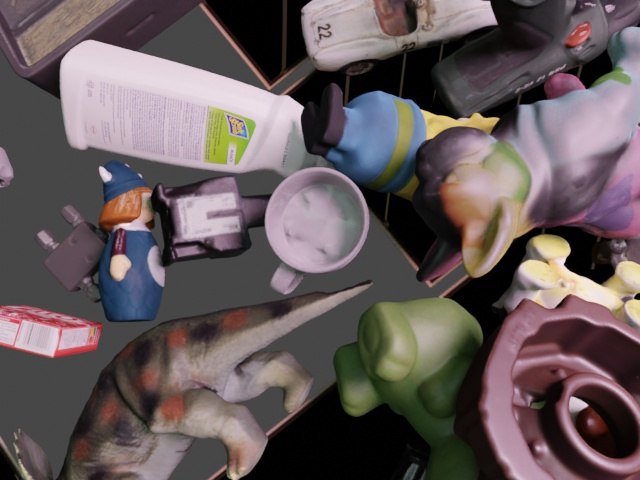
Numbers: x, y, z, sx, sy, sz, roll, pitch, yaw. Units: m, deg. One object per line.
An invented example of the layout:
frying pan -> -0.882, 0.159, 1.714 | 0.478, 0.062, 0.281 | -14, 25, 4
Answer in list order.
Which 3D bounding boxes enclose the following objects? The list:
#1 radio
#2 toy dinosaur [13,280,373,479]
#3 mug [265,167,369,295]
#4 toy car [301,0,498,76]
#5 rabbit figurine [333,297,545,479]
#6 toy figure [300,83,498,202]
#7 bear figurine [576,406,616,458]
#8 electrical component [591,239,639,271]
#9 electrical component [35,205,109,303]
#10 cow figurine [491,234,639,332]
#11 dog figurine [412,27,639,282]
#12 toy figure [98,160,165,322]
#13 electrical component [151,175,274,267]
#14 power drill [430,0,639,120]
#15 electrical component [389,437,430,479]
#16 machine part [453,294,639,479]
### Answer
radio -> -0.212, -0.257, 0.525 | 0.229, 0.073, 0.131 | -36, 83, 1
toy dinosaur -> -0.142, 0.153, 0.464 | 0.192, 0.131, 0.405 | 35, 83, 7
mug -> -0.001, -0.001, 0.464 | 0.081, 0.107, 0.109 | 26, 92, 10
toy car -> 0.083, -0.210, 0.500 | 0.202, 0.056, 0.073 | -14, 83, 5
rabbit figurine -> 0.104, 0.143, 0.428 | 0.159, 0.121, 0.170 | 1, 53, -29
toy figure -> 0.073, -0.071, 0.454 | 0.180, 0.082, 0.089 | 8, 98, -25
bear figurine -> 0.220, 0.226, 0.384 | 0.120, 0.132, 0.195 | 20, 88, 28
electrical component -> 0.293, 0.006, 0.464 | 0.102, 0.045, 0.078 | 11, 87, 6
electrical component -> -0.234, 0.014, 0.528 | 0.063, 0.021, 0.094 | -45, 82, 0
cow figurine -> 0.233, 0.068, 0.440 | 0.167, 0.098, 0.068 | 22, 45, 12
dog figurine -> 0.171, -0.032, 0.394 | 0.219, 0.108, 0.191 | -45, 99, -14
toy figure -> -0.178, -0.001, 0.504 | 0.058, 0.064, 0.154 | 1, 78, -31
electrical component -> -0.091, -0.021, 0.500 | 0.119, 0.048, 0.074 | -13, 85, -25
power drill -> 0.190, -0.191, 0.414 | 0.232, 0.207, 0.086 | -29, 81, 14
electrical component -> 0.098, 0.258, 0.454 | 0.115, 0.058, 0.134 | 24, 87, 9
machine part -> 0.175, 0.123, 0.351 | 0.179, 0.056, 0.179 | 8, 51, -10
